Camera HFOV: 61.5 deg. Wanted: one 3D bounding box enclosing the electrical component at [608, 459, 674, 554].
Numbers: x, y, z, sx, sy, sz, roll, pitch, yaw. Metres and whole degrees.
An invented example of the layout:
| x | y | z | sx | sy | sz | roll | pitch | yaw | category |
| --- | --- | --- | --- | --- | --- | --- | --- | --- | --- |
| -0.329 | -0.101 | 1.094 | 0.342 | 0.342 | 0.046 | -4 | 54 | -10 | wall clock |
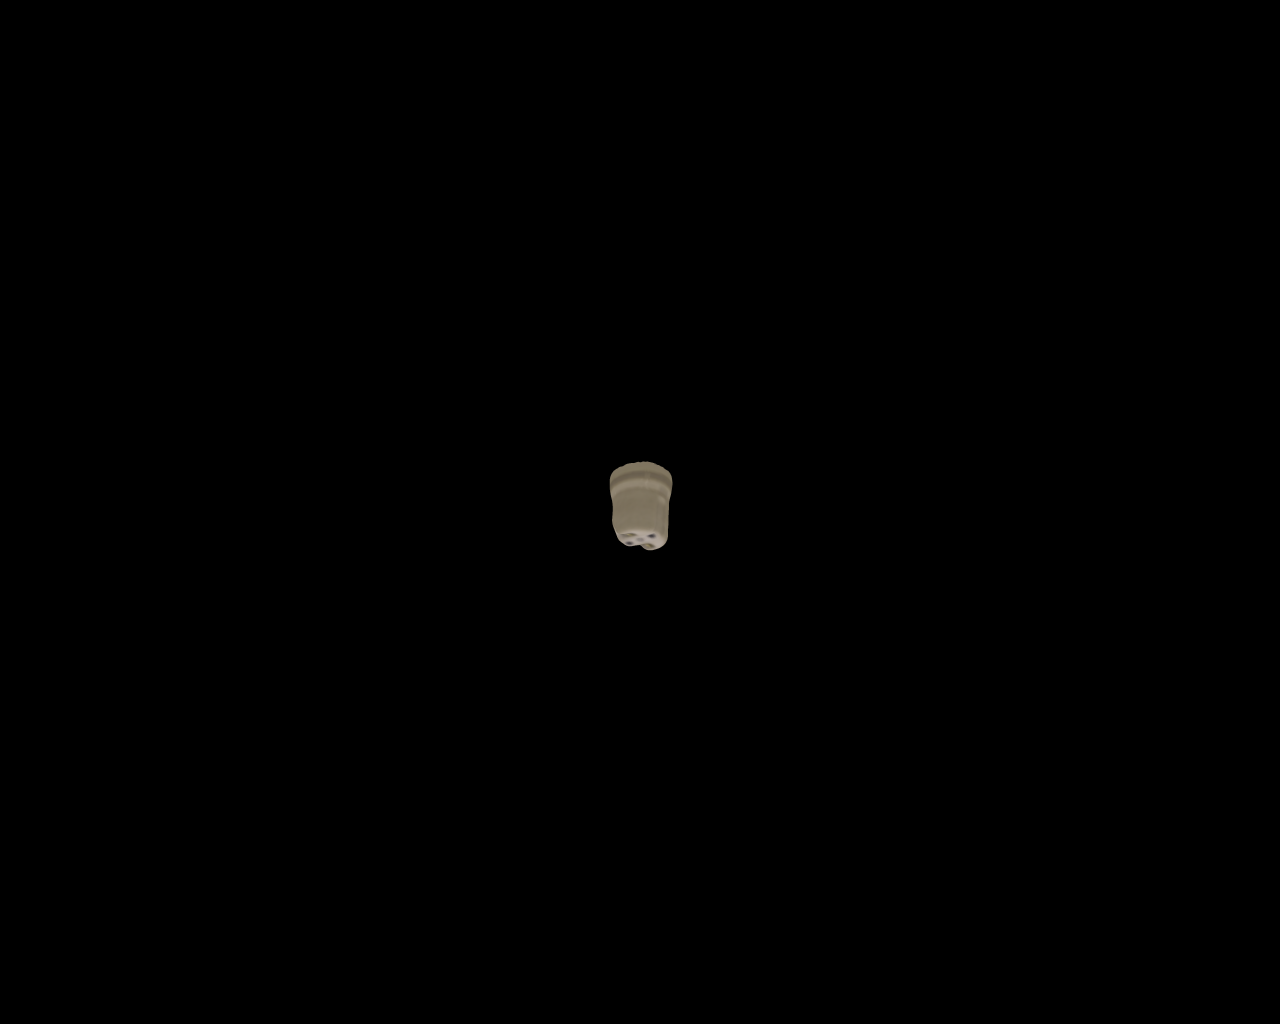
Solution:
| x | y | z | sx | sy | sz | roll | pitch | yaw | category |
| --- | --- | --- | --- | --- | --- | --- | --- | --- | --- |
| 0.001 | -0.003 | 0.650 | 0.040 | 0.046 | 0.040 | 0 | -29 | 0 | electrical component |
